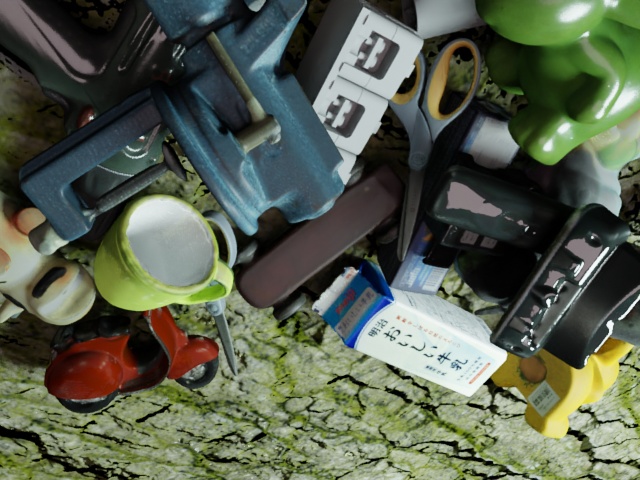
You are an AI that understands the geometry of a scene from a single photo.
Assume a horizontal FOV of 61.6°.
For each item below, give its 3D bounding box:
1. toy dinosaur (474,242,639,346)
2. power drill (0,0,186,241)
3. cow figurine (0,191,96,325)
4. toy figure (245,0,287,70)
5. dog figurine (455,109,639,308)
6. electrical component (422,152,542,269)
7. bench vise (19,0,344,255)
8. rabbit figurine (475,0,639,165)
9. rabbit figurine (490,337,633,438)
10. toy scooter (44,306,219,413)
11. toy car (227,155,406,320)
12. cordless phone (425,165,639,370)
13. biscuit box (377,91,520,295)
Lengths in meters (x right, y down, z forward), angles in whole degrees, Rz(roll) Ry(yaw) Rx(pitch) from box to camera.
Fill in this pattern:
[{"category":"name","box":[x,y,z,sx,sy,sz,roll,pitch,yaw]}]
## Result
[{"category":"toy dinosaur","box":[0.386,0.043,0.572,0.405,0.192,0.131,-34,122,10]},{"category":"power drill","box":[-0.210,-0.120,0.405,0.207,0.086,0.232,32,111,-24]},{"category":"cow figurine","box":[-0.282,0.005,0.462,0.194,0.085,0.127,44,148,-19]},{"category":"toy figure","box":[-0.053,-0.194,0.401,0.058,0.064,0.154,16,130,23]},{"category":"dog figurine","box":[0.225,-0.054,0.528,0.192,0.109,0.218,-11,121,-1]},{"category":"electrical component","box":[0.135,-0.015,0.491,0.075,0.048,0.119,14,118,-22]},{"category":"bench vise","box":[-0.102,-0.079,0.353,0.241,0.129,0.223,-32,119,1]},{"category":"rabbit figurine","box":[0.181,-0.144,0.376,0.159,0.121,0.170,-15,156,37]},{"category":"rabbit figurine","box":[0.331,0.158,0.705,0.173,0.122,0.162,12,112,-35]},{"category":"toy scooter","box":[-0.202,0.108,0.565,0.184,0.075,0.135,-7,125,-11]},{"category":"toy car","box":[-0.001,-0.002,0.541,0.202,0.053,0.089,-39,96,13]},{"category":"cordless phone","box":[0.161,0.022,0.456,0.184,0.089,0.146,19,117,-12]},{"category":"biscuit box","box":[0.124,-0.040,0.539,0.059,0.063,0.202,11,121,-19]}]
